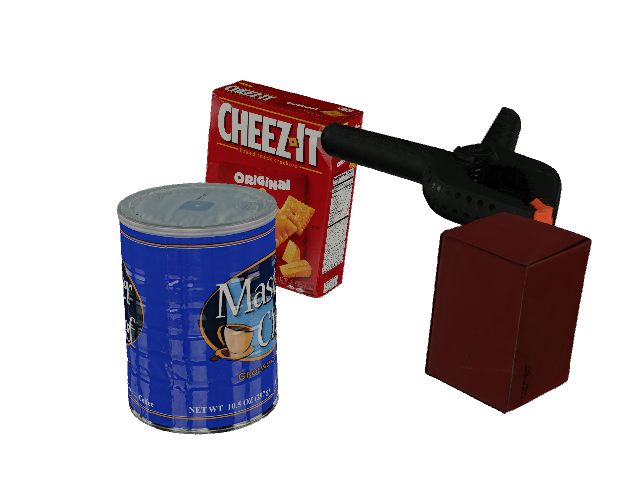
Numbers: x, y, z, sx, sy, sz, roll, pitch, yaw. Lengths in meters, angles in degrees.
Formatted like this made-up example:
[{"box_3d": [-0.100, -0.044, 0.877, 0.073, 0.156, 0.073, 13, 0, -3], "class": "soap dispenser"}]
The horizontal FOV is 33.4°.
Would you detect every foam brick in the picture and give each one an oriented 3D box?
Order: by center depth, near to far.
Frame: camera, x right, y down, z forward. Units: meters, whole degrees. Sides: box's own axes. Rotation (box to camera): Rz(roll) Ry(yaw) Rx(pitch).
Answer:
[{"box_3d": [0.088, 0.032, 0.509, 0.052, 0.078, 0.051, -16, 30, -41], "class": "foam brick"}]

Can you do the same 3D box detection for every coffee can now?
[{"box_3d": [-0.079, 0.042, 0.708, 0.103, 0.140, 0.103, 0, 18, 0], "class": "coffee can"}]

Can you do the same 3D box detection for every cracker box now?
[{"box_3d": [-0.049, -0.058, 1.217, 0.164, 0.214, 0.072, 18, 26, 24], "class": "cracker box"}]

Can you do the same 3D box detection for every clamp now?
[{"box_3d": [0.096, -0.049, 0.752, 0.164, 0.036, 0.210, -5, 26, -10], "class": "clamp"}]
